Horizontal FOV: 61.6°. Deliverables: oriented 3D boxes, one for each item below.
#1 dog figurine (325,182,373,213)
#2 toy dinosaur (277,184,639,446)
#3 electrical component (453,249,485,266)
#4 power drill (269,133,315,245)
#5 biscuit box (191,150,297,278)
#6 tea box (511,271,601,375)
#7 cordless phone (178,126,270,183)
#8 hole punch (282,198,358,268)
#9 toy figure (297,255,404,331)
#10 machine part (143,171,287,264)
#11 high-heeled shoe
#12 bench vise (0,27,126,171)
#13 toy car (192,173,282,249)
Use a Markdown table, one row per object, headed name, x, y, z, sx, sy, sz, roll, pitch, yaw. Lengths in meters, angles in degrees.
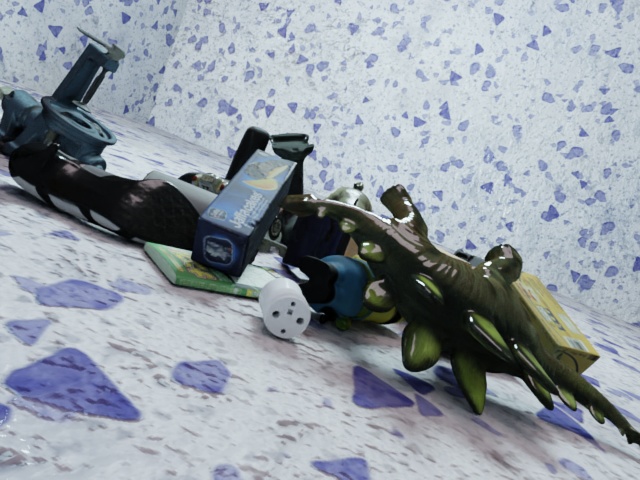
| name | x | y | z | sx | sy | sz | roll | pitch | yaw |
| --- | --- | --- | --- | --- | --- | --- | --- | --- | --- |
| dog figurine | 0.050 | -0.033 | 1.004 | 0.121 | 0.172 | 0.190 | 10 | 1 | -3 |
| toy dinosaur | 0.161 | 0.081 | 0.564 | 0.471 | 0.105 | 0.199 | 29 | 32 | -7 |
| electrical component | 0.324 | 0.092 | 1.087 | 0.115 | 0.058 | 0.134 | 33 | -19 | 46 |
| power drill | -0.056 | -0.089 | 0.991 | 0.086 | 0.207 | 0.232 | 2 | 22 | -10 |
| biscuit box | -0.086 | -0.039 | 0.649 | 0.059 | 0.062 | 0.203 | 21 | 33 | 1 |
| tea box | 0.313 | 0.120 | 0.791 | 0.098 | 0.068 | 0.170 | 18 | 30 | -28 |
| cordless phone | -0.162 | -0.114 | 0.908 | 0.146 | 0.184 | 0.089 | 15 | 14 | -41 |
| hole punch | -0.002 | -0.002 | 0.793 | 0.092 | 0.142 | 0.115 | 24 | -6 | 3 |
| toy figure | 0.046 | 0.063 | 0.637 | 0.089 | 0.082 | 0.180 | 39 | 12 | 33 |
| machine part | -0.158 | -0.029 | 0.721 | 0.243 | 0.079 | 0.079 | 22 | 8 | 2 |
| high-heeled shoe | -0.260 | -0.039 | 0.667 | 0.248 | 0.086 | 0.145 | 37 | -32 | -24 |
| bench vise | -0.393 | -0.212 | 0.838 | 0.224 | 0.240 | 0.128 | 42 | 11 | 21 |
| toy car | -0.123 | -0.043 | 0.829 | 0.074 | 0.056 | 0.201 | 19 | -14 | 29 |
